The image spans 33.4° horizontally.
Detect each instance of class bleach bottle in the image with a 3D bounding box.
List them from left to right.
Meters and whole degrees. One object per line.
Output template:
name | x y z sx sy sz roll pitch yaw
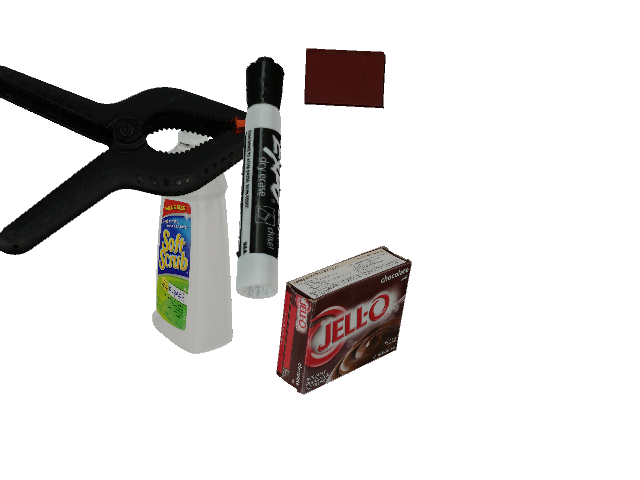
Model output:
bleach bottle | -0.140 -0.008 1.154 0.067 0.251 0.103 -17 31 -34

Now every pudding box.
pudding box | 0.019 0.062 0.865 0.113 0.090 0.039 -22 41 -40

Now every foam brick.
foam brick | 0.023 -0.157 1.029 0.078 0.051 0.053 3 14 1

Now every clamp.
clamp | -0.149 -0.063 0.797 0.209 0.164 0.036 -1 -31 -11

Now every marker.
marker | -0.028 -0.032 0.499 0.020 0.121 0.020 0 -23 0
